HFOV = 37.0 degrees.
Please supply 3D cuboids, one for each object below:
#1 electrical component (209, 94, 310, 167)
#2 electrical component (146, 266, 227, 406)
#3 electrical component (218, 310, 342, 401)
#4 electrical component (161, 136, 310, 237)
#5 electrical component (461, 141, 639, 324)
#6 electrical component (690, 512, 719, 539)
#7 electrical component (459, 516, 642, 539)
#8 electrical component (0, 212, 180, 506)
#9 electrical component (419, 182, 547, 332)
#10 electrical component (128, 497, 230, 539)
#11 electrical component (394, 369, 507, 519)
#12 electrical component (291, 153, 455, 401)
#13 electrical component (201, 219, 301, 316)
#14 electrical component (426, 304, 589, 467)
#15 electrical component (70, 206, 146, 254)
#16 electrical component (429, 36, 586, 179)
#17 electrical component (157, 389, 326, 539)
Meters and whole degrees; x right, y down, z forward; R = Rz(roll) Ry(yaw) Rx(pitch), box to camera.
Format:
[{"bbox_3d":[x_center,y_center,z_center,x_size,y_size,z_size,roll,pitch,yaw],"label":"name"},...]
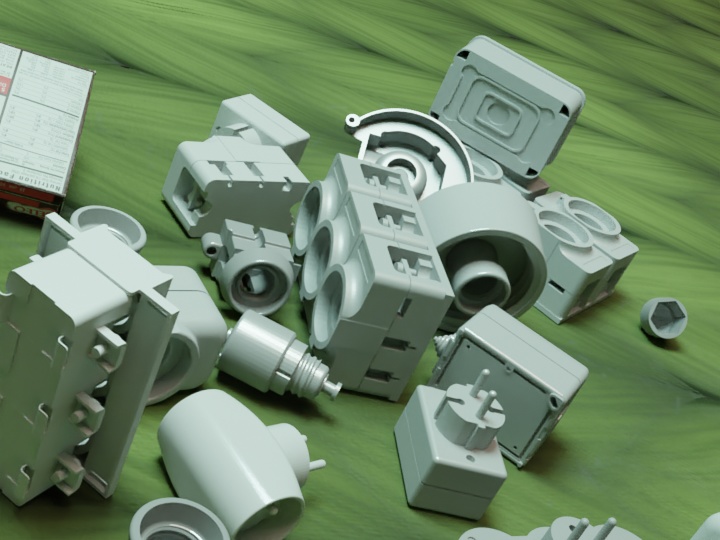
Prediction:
[{"bbox_3d":[-0.091,-0.096,0.841,0.066,0.047,0.077,36,32,16],"label":"electrical component"},{"bbox_3d":[-0.126,0.036,0.597,0.095,0.053,0.059,1,38,-37],"label":"electrical component"},{"bbox_3d":[-0.048,0.055,0.640,0.078,0.040,0.040,27,29,2],"label":"electrical component"},{"bbox_3d":[-0.091,-0.060,0.780,0.089,0.050,0.055,-2,40,-40],"label":"electrical component"},{"bbox_3d":[0.135,-0.045,0.922,0.186,0.060,0.105,39,32,22],"label":"electrical component"},{"bbox_3d":[0.242,0.189,0.638,0.059,0.053,0.095,-2,40,-40],"label":"electrical component"},{"bbox_3d":[0.109,0.156,0.567,0.138,0.073,0.052,7,35,-30],"label":"electrical component"},{"bbox_3d":[-0.139,0.047,0.500,0.079,0.121,0.063,36,33,17],"label":"electrical component"},{"bbox_3d":[0.082,-0.002,0.769,0.108,0.108,0.060,14,37,-20],"label":"electrical component"},{"bbox_3d":[-0.086,0.134,0.470,0.045,0.055,0.045,19,30,-12],"label":"electrical component"},{"bbox_3d":[0.059,0.092,0.627,0.047,0.076,0.065,16,31,-17],"label":"electrical component"},{"bbox_3d":[0.000,0.000,0.715,0.062,0.089,0.150,14,32,-21],"label":"electrical component"},{"bbox_3d":[-0.070,0.000,0.708,0.066,0.048,0.055,13,24,-21],"label":"electrical component"},{"bbox_3d":[0.092,0.069,0.705,0.096,0.061,0.061,35,31,15],"label":"electrical component"},{"bbox_3d":[-0.155,-0.003,0.635,0.045,0.055,0.045,19,30,-12],"label":"electrical component"},{"bbox_3d":[0.127,-0.141,0.925,0.113,0.078,0.057,31,33,10],"label":"electrical component"},{"bbox_3d":[-0.053,0.101,0.560,0.079,0.043,0.077,-5,42,-43],"label":"electrical component"}]
